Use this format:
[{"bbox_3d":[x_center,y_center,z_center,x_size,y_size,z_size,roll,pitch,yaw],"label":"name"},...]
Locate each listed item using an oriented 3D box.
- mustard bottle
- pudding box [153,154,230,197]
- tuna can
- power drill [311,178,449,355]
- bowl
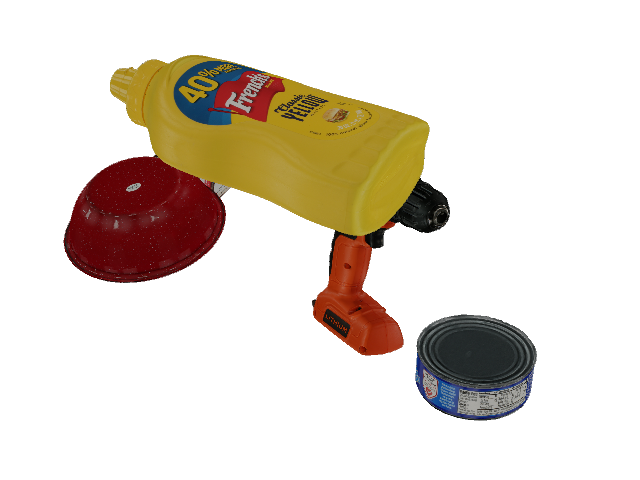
[{"bbox_3d":[-0.040,-0.065,0.620,0.192,0.058,0.096,20,38,21],"label":"mustard bottle"},{"bbox_3d":[-0.143,-0.087,1.255,0.090,0.039,0.113,10,31,16],"label":"pudding box"},{"bbox_3d":[0.112,0.092,0.775,0.086,0.034,0.086,0,31,0],"label":"tuna can"},{"bbox_3d":[0.053,0.011,1.025,0.057,0.188,0.185,-6,24,-30],"label":"power drill"},{"bbox_3d":[-0.176,-0.032,1.035,0.162,0.055,0.162,-5,41,4],"label":"bowl"}]
